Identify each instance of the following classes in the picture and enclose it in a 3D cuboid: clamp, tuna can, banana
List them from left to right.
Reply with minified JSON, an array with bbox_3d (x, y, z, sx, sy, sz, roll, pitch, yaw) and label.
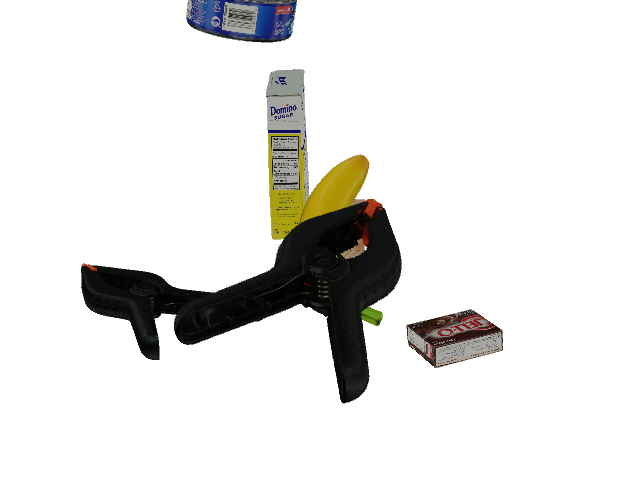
[{"bbox_3d":[-0.185,0.067,1.112,0.210,0.036,0.164,15,20,29],"label":"clamp"},{"bbox_3d":[-0.062,-0.182,0.835,0.086,0.034,0.086,8,23,-3],"label":"tuna can"},{"bbox_3d":[0.007,0.032,0.650,0.120,0.039,0.171,28,46,22],"label":"clamp"},{"bbox_3d":[0.012,-0.001,0.926,0.069,0.198,0.037,4,-42,-7],"label":"banana"}]

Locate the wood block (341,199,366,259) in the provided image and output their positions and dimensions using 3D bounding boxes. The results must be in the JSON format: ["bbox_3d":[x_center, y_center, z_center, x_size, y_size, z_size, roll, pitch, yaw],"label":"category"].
[{"bbox_3d":[0.023,0.012,1.651,0.091,0.090,0.206,4,24,2],"label":"wood block"}]

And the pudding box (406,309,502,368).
[{"bbox_3d":[0.194,0.141,1.542,0.113,0.039,0.090,-14,20,-18],"label":"pudding box"}]

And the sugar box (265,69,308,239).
[{"bbox_3d":[-0.038,-0.099,1.226,0.048,0.176,0.093,-3,26,2],"label":"sugar box"}]
